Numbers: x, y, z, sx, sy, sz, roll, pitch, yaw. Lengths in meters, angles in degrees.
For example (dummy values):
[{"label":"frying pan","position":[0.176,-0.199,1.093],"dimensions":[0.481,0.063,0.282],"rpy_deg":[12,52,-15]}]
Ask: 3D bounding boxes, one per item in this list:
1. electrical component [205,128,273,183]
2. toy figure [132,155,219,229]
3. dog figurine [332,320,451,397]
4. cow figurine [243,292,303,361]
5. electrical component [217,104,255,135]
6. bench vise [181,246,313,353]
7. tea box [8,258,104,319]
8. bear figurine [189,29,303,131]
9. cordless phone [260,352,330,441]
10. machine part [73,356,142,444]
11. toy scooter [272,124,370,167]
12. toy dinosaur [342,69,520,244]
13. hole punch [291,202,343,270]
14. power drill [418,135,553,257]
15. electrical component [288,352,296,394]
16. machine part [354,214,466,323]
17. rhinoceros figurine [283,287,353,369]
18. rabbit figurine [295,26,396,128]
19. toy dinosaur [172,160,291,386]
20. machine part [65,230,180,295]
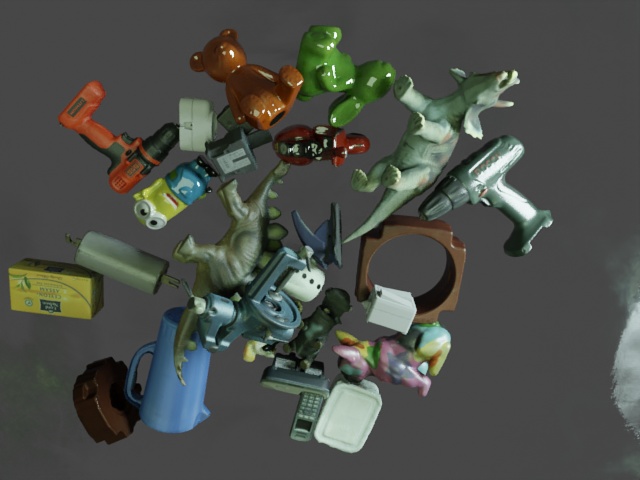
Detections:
[{"label":"electrical component","position":[-0.143,-0.162,0.982],"dimensions":[0.119,0.048,0.074],"rpy_deg":[-18,133,2]},{"label":"toy figure","position":[-0.279,-0.090,1.038],"dimensions":[0.180,0.089,0.082],"rpy_deg":[-39,89,4]},{"label":"dog figurine","position":[0.137,0.225,1.112],"dimensions":[0.219,0.108,0.191],"rpy_deg":[20,111,-1]},{"label":"cow figurine","position":[-0.101,0.189,1.132],"dimensions":[0.098,0.068,0.167],"rpy_deg":[19,109,-10]},{"label":"electrical component","position":[-0.147,-0.219,1.002],"dimensions":[0.102,0.045,0.078],"rpy_deg":[-36,118,10]},{"label":"bench vise","position":[-0.107,0.096,0.945],"dimensions":[0.223,0.129,0.240],"rpy_deg":[29,110,-29]},{"label":"tea box","position":[-0.545,0.100,1.116],"dimensions":[0.170,0.068,0.098],"rpy_deg":[5,108,-1]},{"label":"bear figurine","position":[-0.132,-0.287,0.922],"dimensions":[0.120,0.132,0.196],"rpy_deg":[-39,88,-11]},{"label":"cordless phone","position":[-0.063,0.345,1.149],"dimensions":[0.147,0.089,0.184],"rpy_deg":[12,112,-4]},{"label":"machine part","position":[-0.445,0.337,1.141],"dimensions":[0.056,0.179,0.179],"rpy_deg":[-21,106,8]},{"label":"toy scooter","position":[-0.001,-0.167,0.972],"dimensions":[0.184,0.135,0.075],"rpy_deg":[0,110,3]},{"label":"toy dinosaur","position":[0.185,-0.156,0.975],"dimensions":[0.192,0.131,0.404],"rpy_deg":[4,130,-36]},{"label":"hole punch","position":[-0.002,-0.003,1.025],"dimensions":[0.092,0.142,0.115],"rpy_deg":[-5,77,3]},{"label":"power drill","position":[0.316,-0.063,1.000],"dimensions":[0.207,0.086,0.232],"rpy_deg":[44,83,-8]},{"label":"electrical component","position":[-0.062,0.293,1.185],"dimensions":[0.063,0.021,0.094],"rpy_deg":[22,106,-6]},{"label":"machine part","position":[0.175,0.056,1.065],"dimensions":[0.202,0.087,0.200],"rpy_deg":[5,109,-1]},{"label":"rhinoceros figurine","position":[0.001,0.179,1.103],"dimensions":[0.073,0.112,0.190],"rpy_deg":[41,122,18]},{"label":"rabbit figurine","position":[0.042,-0.279,0.940],"dimensions":[0.170,0.121,0.159],"rpy_deg":[15,114,0]},{"label":"toy dinosaur","position":[-0.181,0.050,1.035],"dimensions":[0.198,0.105,0.471],"rpy_deg":[35,88,-13]},{"label":"machine part","position":[-0.399,0.046,1.089],"dimensions":[0.243,0.079,0.079],"rpy_deg":[22,108,-6]}]
